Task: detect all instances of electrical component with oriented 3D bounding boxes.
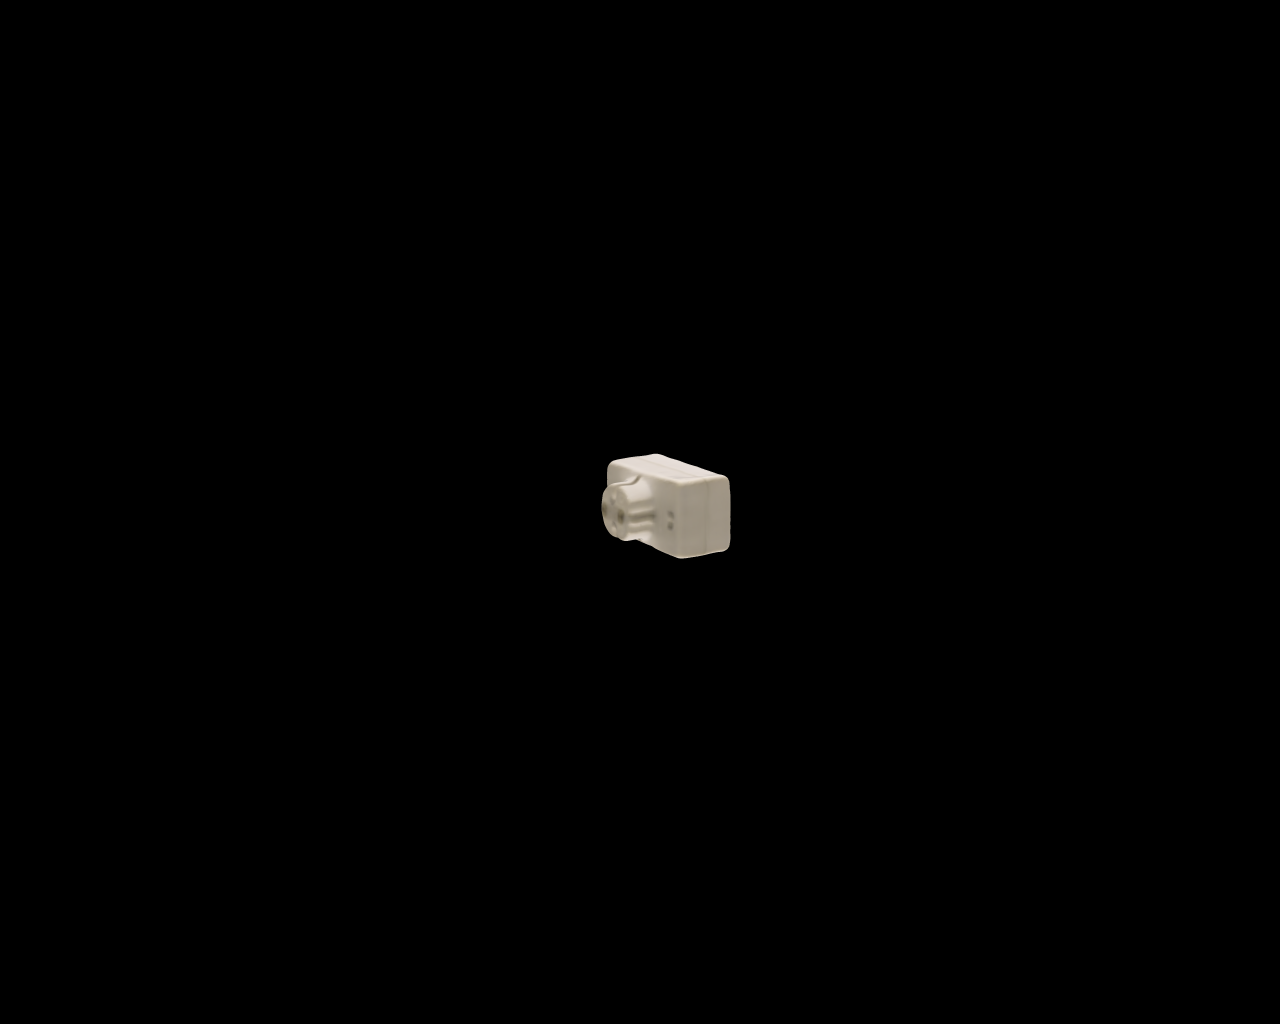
[{"bbox_3d":[0.001,-0.003,0.650,0.076,0.047,0.083,-8,16,-31],"label":"electrical component"}]
